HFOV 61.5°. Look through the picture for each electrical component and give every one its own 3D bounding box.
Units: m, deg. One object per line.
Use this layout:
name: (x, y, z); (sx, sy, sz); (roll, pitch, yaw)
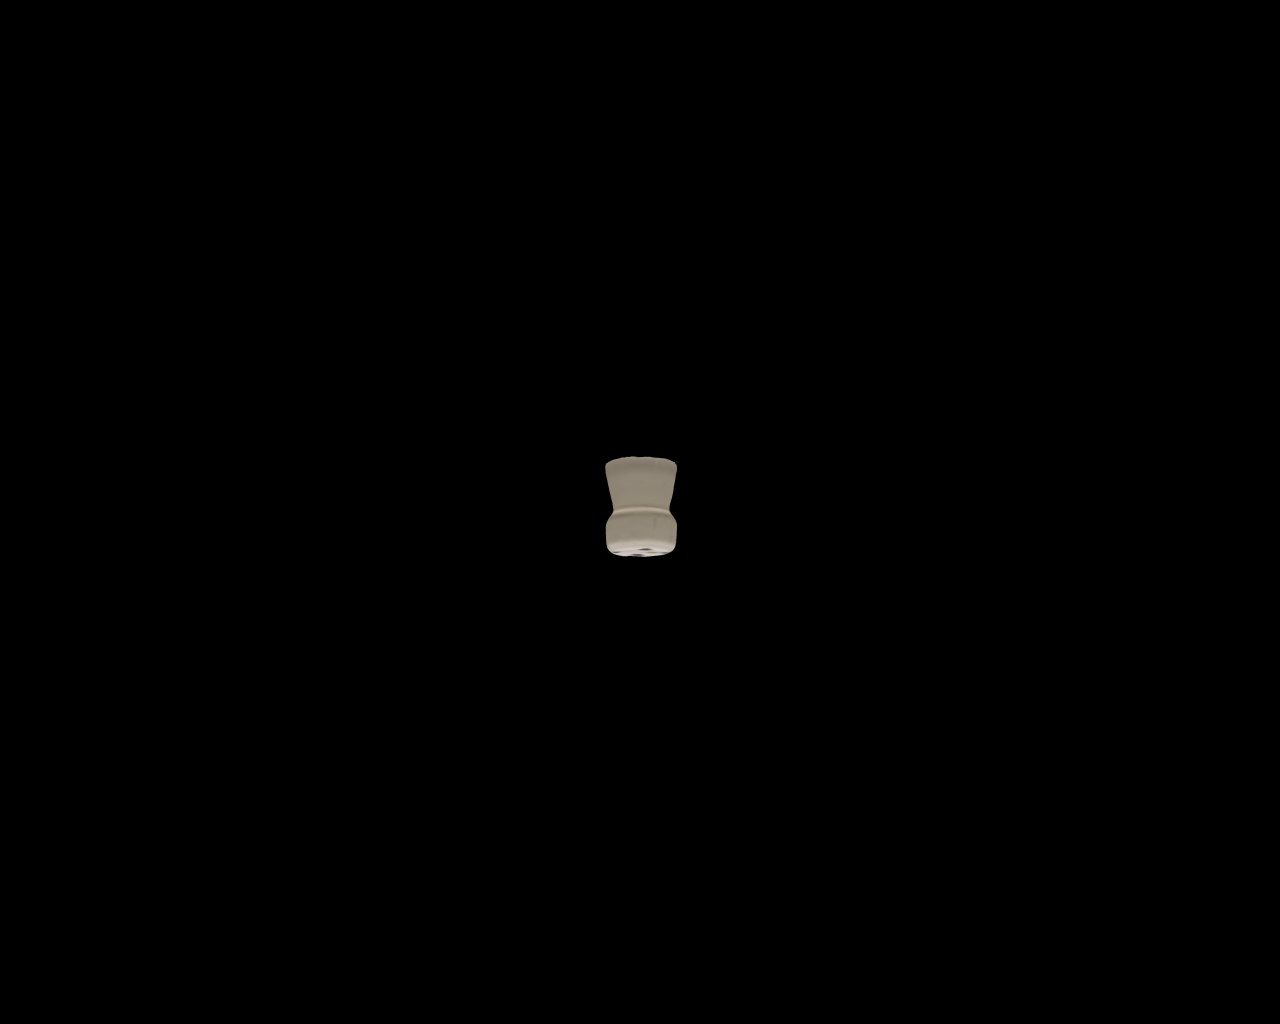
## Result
electrical component: (0.001, -0.003, 0.650); (0.045, 0.055, 0.045); (0, -11, 0)
